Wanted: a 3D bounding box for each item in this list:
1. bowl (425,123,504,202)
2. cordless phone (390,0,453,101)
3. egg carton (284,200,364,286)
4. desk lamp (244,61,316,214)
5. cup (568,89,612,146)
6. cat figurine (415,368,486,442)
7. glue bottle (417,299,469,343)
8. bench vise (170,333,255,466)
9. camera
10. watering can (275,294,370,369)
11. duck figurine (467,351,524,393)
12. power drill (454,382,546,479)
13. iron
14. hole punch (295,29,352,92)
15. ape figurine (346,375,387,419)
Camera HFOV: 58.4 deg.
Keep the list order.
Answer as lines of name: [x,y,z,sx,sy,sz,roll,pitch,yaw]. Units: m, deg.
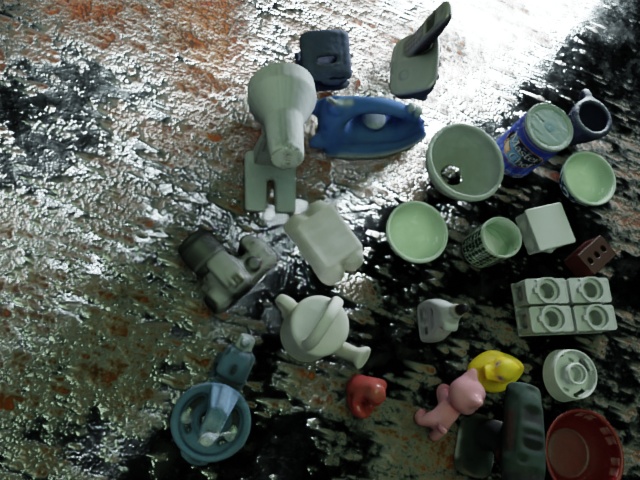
bowl: [0.281,-0.147,1.160,0.167,0.074,0.167,4,73,-12]
cordless phone: [0.210,-0.378,1.152,0.094,0.185,0.147,7,72,-10]
egg carton: [0.010,0.004,1.056,0.107,0.069,0.150,-35,84,-19]
desk lamp: [-0.071,-0.174,1.013,0.118,0.213,0.203,1,74,-12]
cup: [0.564,-0.259,1.247,0.092,0.095,0.118,0,74,-13]
cat figurine: [0.238,0.289,1.000,0.067,0.117,0.128,43,70,2]
glue bottle: [0.220,0.135,1.011,0.037,0.173,0.078,2,74,-12]
bench vise: [-0.160,0.238,0.869,0.121,0.219,0.207,7,73,-10]
camera: [-0.166,0.034,0.990,0.137,0.100,0.143,46,70,3]
watering can: [0.004,0.146,0.947,0.173,0.194,0.101,16,71,-8]
duck figurine: [0.334,0.240,1.053,0.105,0.086,0.077,-5,75,-14]
power drill: [0.301,0.354,0.947,0.076,0.208,0.230,16,71,-7]
iron: [0.109,-0.236,1.111,0.259,0.141,0.118,-2,74,-13]
hole punch: [0.012,-0.360,1.151,0.109,0.091,0.101,-10,76,-15]
ape figurine: [0.085,0.266,0.985,0.078,0.092,0.076,-27,81,-18]
